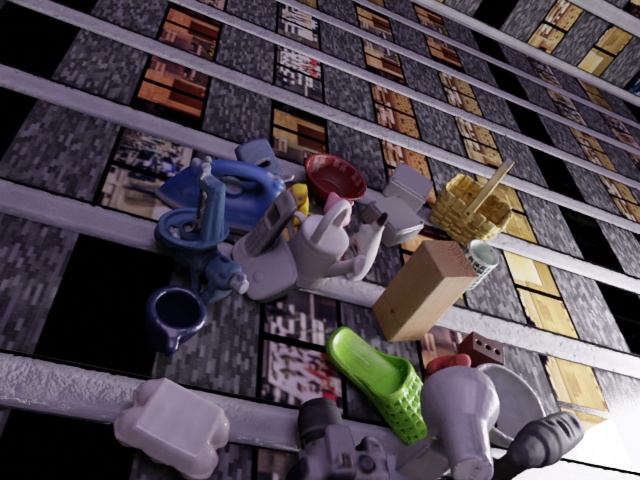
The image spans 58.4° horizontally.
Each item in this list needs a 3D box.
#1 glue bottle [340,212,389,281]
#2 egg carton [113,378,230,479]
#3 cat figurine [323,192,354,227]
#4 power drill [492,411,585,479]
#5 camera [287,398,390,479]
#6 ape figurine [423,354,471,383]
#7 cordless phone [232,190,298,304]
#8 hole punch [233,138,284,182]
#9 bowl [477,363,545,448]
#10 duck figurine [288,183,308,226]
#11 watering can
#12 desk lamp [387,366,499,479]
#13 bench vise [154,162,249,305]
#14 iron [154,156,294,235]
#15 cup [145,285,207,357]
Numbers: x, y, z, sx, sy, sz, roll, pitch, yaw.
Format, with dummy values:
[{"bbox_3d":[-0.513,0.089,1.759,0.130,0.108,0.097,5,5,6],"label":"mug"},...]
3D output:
[{"bbox_3d":[0.095,0.005,1.171,0.037,0.173,0.078,-2,50,-34],"label":"glue bottle"},{"bbox_3d":[-0.201,0.261,0.792,0.150,0.069,0.107,29,39,-4],"label":"egg carton"},{"bbox_3d":[0.033,-0.036,1.218,0.067,0.117,0.127,19,41,-16],"label":"cat figurine"},{"bbox_3d":[0.324,0.355,0.927,0.230,0.208,0.075,-9,54,-39],"label":"power drill"},{"bbox_3d":[0.025,0.309,0.865,0.143,0.100,0.136,11,44,-24],"label":"camera"},{"bbox_3d":[0.249,0.246,1.084,0.076,0.092,0.077,-23,63,-45],"label":"ape figurine"},{"bbox_3d":[-0.081,0.012,1.038,0.094,0.185,0.147,-3,50,-35],"label":"cordless phone"},{"bbox_3d":[-0.135,-0.160,1.258,0.101,0.091,0.109,43,40,13],"label":"hole punch"},{"bbox_3d":[0.333,0.322,1.074,0.168,0.074,0.167,18,41,-16],"label":"bowl"},{"bbox_3d":[-0.053,-0.086,1.239,0.077,0.086,0.105,37,39,7],"label":"duck figurine"},{"bbox_3d":[0.011,0.003,1.102,0.173,0.194,0.101,29,39,-4],"label":"watering can"},{"bbox_3d":[0.186,0.323,0.866,0.118,0.213,0.203,26,39,-7],"label":"desk lamp"},{"bbox_3d":[-0.180,-0.012,0.972,0.207,0.219,0.122,35,39,3],"label":"bench vise"},{"bbox_3d":[-0.183,-0.106,1.131,0.259,0.141,0.118,13,43,-22],"label":"iron"},{"bbox_3d":[-0.230,0.142,0.877,0.092,0.095,0.117,14,42,-20],"label":"cup"}]
